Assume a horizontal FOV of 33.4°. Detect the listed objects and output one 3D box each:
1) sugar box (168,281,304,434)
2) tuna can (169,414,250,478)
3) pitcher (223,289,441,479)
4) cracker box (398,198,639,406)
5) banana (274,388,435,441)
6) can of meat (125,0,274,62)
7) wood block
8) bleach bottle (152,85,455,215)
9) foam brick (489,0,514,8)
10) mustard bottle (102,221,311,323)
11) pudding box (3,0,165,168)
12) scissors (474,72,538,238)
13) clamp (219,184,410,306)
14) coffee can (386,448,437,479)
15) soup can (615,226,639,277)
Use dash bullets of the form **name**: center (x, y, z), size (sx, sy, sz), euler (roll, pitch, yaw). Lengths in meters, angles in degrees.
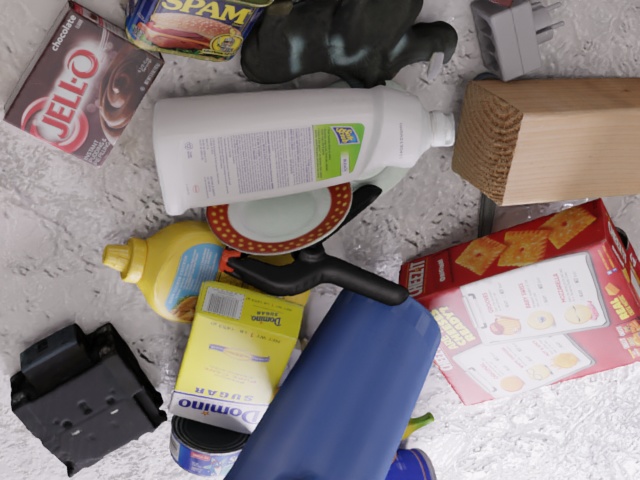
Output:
- **sugar box**: center (-0.081, 0.113, 0.985), size (0.093, 0.048, 0.176), euler (16, 137, -4)
- **tuna can**: center (-0.106, 0.196, 1.056), size (0.086, 0.086, 0.034), euler (0, 118, -18)
- **pitcher**: center (0.015, 0.165, 0.982), size (0.145, 0.149, 0.242), euler (52, 55, -36)
- **cracker box**: center (0.206, 0.066, 1.052), size (0.214, 0.072, 0.164), euler (-19, 125, 25)
- **banana**: center (0.023, 0.187, 1.113), size (0.197, 0.037, 0.070), euler (12, 123, -31)
- **can of meat**: center (-0.098, -0.191, 0.851), size (0.102, 0.057, 0.084), euler (7, 150, -24)
- **wood block**: center (0.238, -0.096, 0.994), size (0.205, 0.090, 0.091), euler (-6, 119, -26)
- **bleach bottle**: center (-0.012, -0.080, 0.913), size (0.251, 0.068, 0.102), euler (-4, 133, -1)
- **foam brick**: center (0.135, -0.242, 0.923), size (0.078, 0.053, 0.051), euler (14, 111, -23)
- **mustard bottle**: center (-0.106, 0.033, 0.986), size (0.191, 0.058, 0.096), euler (13, 112, -24)
- **pudding box**: center (-0.196, -0.128, 0.883), size (0.090, 0.039, 0.113), euler (27, 106, -28)
- **scissors**: center (0.187, -0.075, 1.049), size (0.096, 0.016, 0.202), euler (-18, 121, -9)
- **clamp**: center (-0.006, 0.001, 0.966), size (0.171, 0.120, 0.039), euler (3, 147, -14)
- **coffee can**: center (0.043, 0.275, 1.136), size (0.140, 0.103, 0.103), euler (3, 116, -19)
- **soup can**: center (0.308, 0.043, 1.121), size (0.068, 0.068, 0.102), euler (-36, 123, 2)
